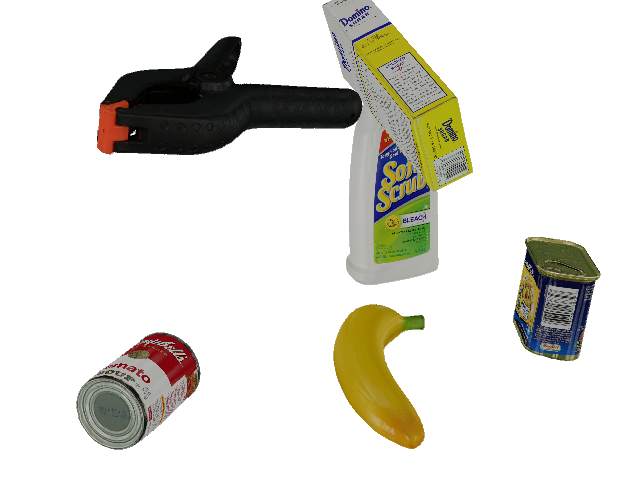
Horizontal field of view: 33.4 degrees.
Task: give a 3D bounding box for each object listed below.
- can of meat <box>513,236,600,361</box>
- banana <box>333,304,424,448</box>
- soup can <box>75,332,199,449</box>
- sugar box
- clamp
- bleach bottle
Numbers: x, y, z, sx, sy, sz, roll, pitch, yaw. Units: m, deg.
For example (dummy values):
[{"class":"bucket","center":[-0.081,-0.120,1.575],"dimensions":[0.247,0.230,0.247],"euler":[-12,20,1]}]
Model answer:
[{"class":"can of meat","center":[0.216,0.053,0.988],"dimensions":[0.057,0.084,0.102],"euler":[7,18,-1]},{"class":"banana","center":[0.043,0.090,0.791],"dimensions":[0.069,0.037,0.197],"euler":[3,22,5]},{"class":"soup can","center":[-0.157,0.129,0.925],"dimensions":[0.069,0.068,0.102],"euler":[0,16,21]},{"class":"sugar box","center":[0.064,-0.131,0.907],"dimensions":[0.048,0.176,0.093],"euler":[-26,-40,-4]},{"class":"clamp","center":[-0.071,-0.090,0.651],"dimensions":[0.171,0.039,0.120],"euler":[-14,31,-40]},{"class":"bleach bottle","center":[0.071,-0.083,1.122],"dimensions":[0.102,0.251,0.068],"euler":[-11,23,-14]}]
